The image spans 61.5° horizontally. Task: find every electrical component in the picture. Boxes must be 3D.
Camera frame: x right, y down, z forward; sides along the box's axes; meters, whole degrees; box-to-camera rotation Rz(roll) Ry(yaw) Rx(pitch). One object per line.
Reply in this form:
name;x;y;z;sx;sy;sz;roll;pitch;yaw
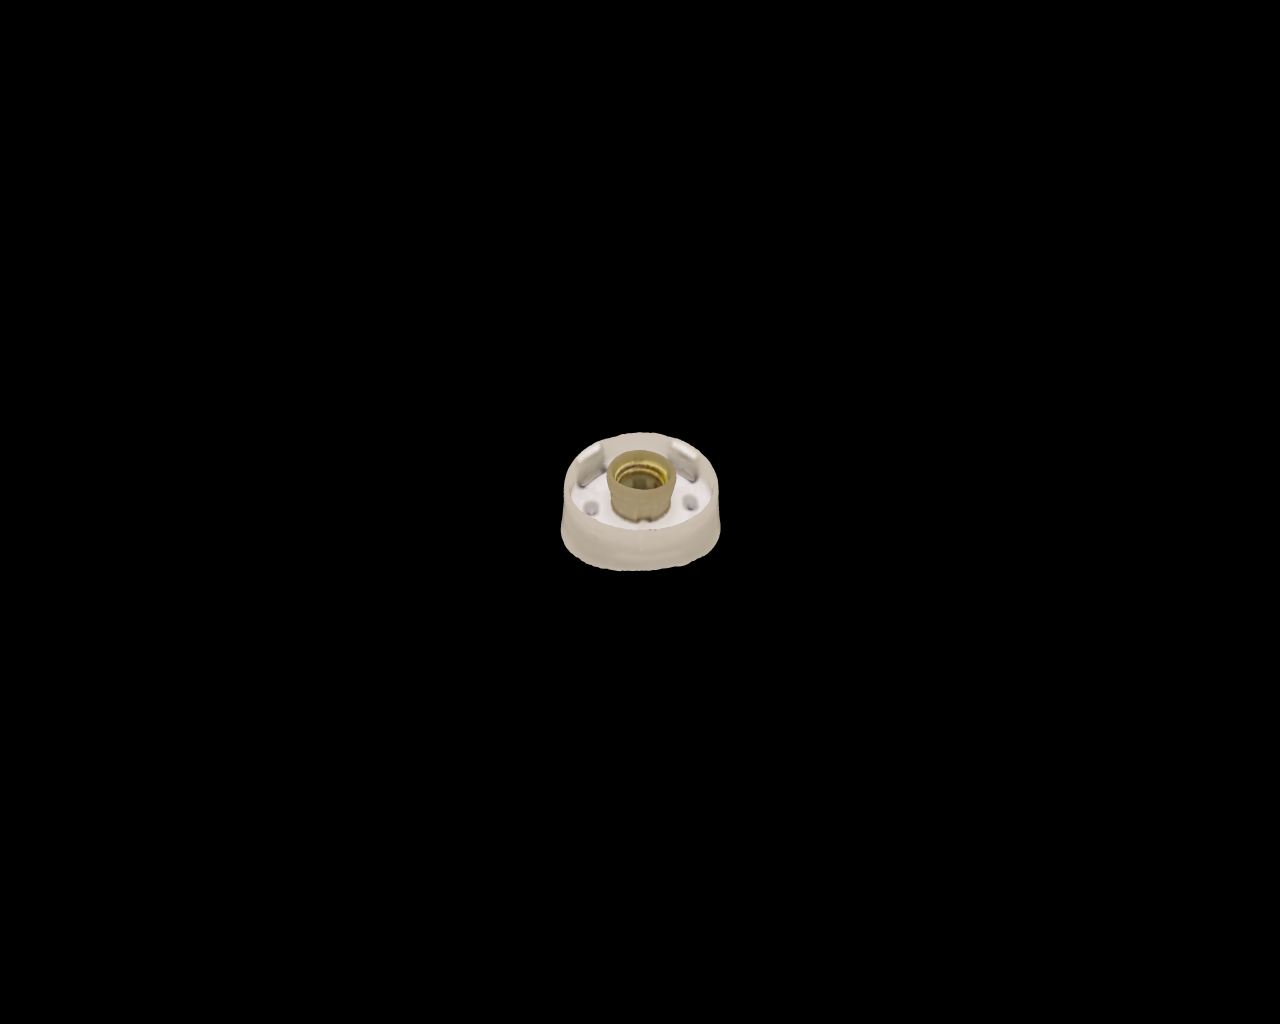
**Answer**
electrical component;0.001;-0.003;0.650;0.099;0.064;0.099;0;44;0
